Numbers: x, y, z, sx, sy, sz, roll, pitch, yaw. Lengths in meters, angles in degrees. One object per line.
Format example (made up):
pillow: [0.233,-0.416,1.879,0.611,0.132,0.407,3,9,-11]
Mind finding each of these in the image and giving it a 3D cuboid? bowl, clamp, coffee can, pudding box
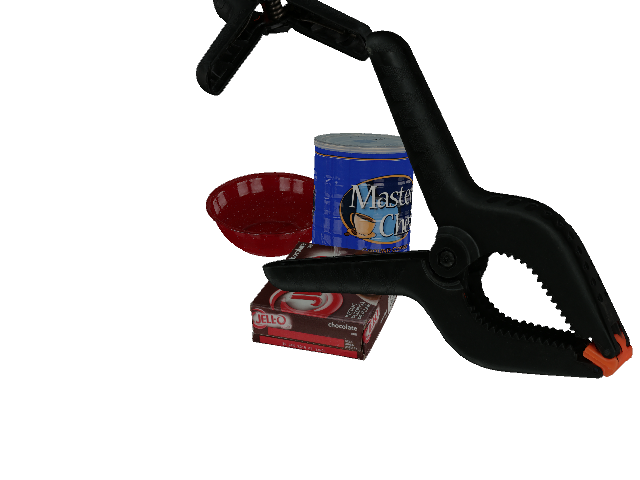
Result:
bowl: [-0.062,-0.026,1.333,0.162,0.055,0.162,0,31,0]
clamp: [-0.025,-0.165,0.758,0.120,0.039,0.171,-3,45,1]
clamp: [0.073,-0.004,0.564,0.210,0.165,0.036,29,25,25]
coffee can: [0.042,-0.034,1.085,0.103,0.140,0.103,2,13,-1]
pudding box: [0.007,0.044,0.822,0.090,0.039,0.113,8,26,16]
